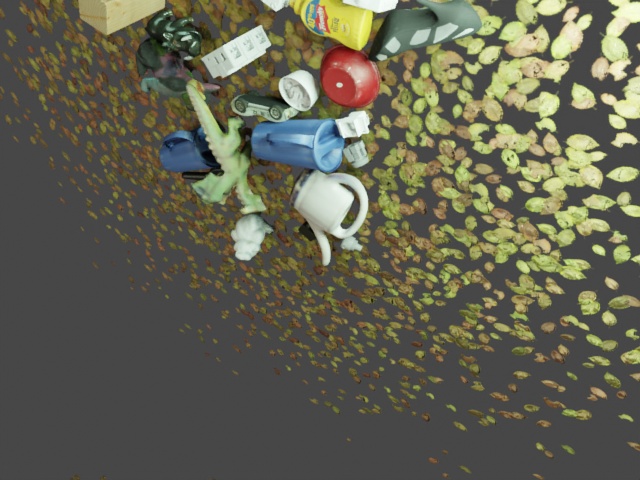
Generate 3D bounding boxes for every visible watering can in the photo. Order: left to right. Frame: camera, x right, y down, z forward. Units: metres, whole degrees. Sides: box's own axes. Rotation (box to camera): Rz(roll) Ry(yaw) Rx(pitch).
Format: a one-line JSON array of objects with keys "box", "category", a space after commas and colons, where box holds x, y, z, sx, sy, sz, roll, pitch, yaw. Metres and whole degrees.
[{"box": [0.005, -0.074, 1.480, 0.225, 0.106, 0.340, 36, 135, 6], "category": "watering can"}]

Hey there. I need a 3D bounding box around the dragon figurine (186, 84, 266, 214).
[{"box": [-0.280, -0.215, 1.443, 0.122, 0.248, 0.404, -6, 146, 36], "category": "dragon figurine"}]

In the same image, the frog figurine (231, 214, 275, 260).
[{"box": [-0.243, -0.009, 1.708, 0.137, 0.162, 0.120, 8, 130, 33], "category": "frog figurine"}]
